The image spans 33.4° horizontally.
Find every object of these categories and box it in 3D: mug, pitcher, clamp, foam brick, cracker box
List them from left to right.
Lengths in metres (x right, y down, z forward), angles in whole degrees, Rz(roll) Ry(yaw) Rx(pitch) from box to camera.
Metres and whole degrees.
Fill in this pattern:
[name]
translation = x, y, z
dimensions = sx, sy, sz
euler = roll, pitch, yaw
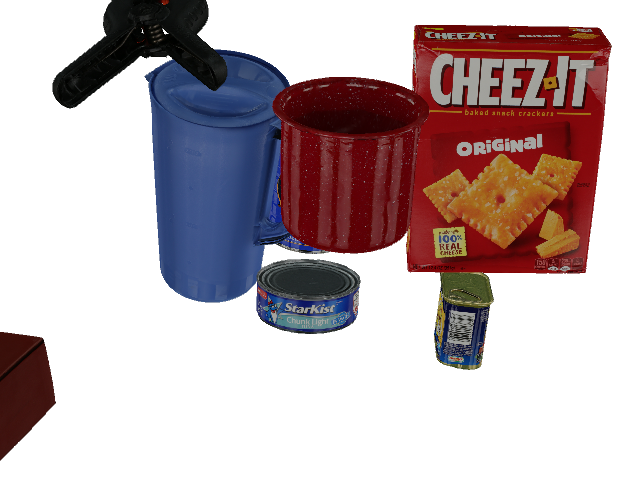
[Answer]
[foam brick]
translation = -0.214, 0.100, 0.679
dimensions = 0.053, 0.051, 0.078
euler = 6, 29, 22
[clamp]
translation = -0.114, -0.150, 0.777
dimensions = 0.120, 0.039, 0.171
euler = 4, 42, 8
[pitcher]
translation = -0.096, -0.053, 1.062
dimensions = 0.144, 0.243, 0.149
euler = -6, 42, -16
[mug]
translation = 0.024, -0.050, 0.657
dimensions = 0.093, 0.081, 0.117
euler = 21, 35, 30
[cracker box]
translation = 0.160, -0.077, 0.943
dimensions = 0.164, 0.214, 0.072
euler = 1, 24, 3

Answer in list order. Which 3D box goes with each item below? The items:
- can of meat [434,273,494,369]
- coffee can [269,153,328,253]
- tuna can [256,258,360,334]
[can of meat]
translation = 0.162, 0.090, 1.224
dimensions = 0.057, 0.084, 0.102
euler = 6, 19, 2
[coffee can]
translation = -0.010, -0.069, 1.315
dimensions = 0.102, 0.140, 0.103
euler = 6, 28, -3
[tuna can]
translation = -0.011, 0.046, 0.881
dimensions = 0.086, 0.034, 0.086
euler = 2, 19, -1
